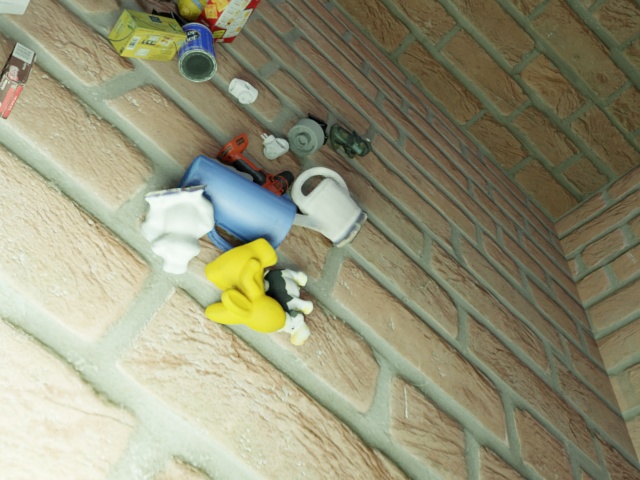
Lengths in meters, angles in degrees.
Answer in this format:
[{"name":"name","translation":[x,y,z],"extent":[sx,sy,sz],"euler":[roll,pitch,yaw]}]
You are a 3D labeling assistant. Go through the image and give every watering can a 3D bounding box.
[{"name":"watering can","translation":[0.004,-0.068,1.360],"extent":[0.224,0.102,0.355],"euler":[43,40,-5]}]

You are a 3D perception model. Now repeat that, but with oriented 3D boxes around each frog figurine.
[{"name":"frog figurine","translation":[-0.266,-0.019,0.978],"extent":[0.138,0.122,0.159],"euler":[-10,96,-35]}]
